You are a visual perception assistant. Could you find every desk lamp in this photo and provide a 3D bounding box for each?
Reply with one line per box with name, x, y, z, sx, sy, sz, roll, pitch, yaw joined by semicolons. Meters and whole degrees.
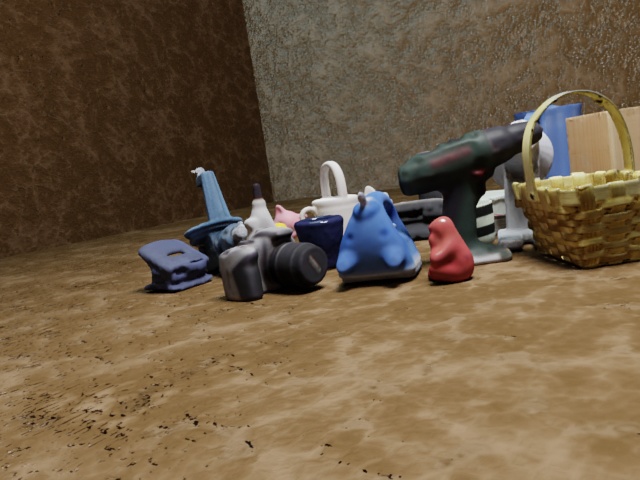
desk lamp;0.360;-0.103;1.012;0.117;0.213;0.204;-6;8;17

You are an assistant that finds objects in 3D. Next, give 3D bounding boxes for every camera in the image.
camera;-0.067;0.032;0.899;0.144;0.101;0.136;-15;10;-42

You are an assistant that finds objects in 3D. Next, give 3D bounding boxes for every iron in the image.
iron;0.100;-0.017;0.930;0.118;0.141;0.259;-6;8;18

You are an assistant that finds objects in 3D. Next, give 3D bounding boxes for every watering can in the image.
watering can;0.040;-0.071;1.213;0.173;0.194;0.100;-15;10;-42

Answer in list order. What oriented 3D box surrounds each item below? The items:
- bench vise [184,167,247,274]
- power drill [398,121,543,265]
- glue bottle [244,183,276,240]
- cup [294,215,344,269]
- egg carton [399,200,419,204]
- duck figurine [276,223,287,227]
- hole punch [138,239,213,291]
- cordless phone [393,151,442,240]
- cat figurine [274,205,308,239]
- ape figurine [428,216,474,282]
bench vise;-0.192;-0.042;1.147;0.206;0.220;0.122;-2;10;40
power drill;0.244;-0.069;0.905;0.229;0.208;0.075;-8;7;4
glue bottle;-0.099;-0.012;0.994;0.078;0.173;0.037;-13;9;-31
cup;0.010;0.004;1.057;0.091;0.095;0.118;-4;9;32
egg carton;0.242;-0.059;1.389;0.150;0.069;0.107;-6;8;17
duck figurine;-0.078;0.009;1.156;0.078;0.086;0.104;-11;8;-17
hole punch;-0.270;0.044;1.079;0.100;0.091;0.109;-3;9;36
cordless phone;0.201;-0.094;1.243;0.147;0.185;0.094;-8;7;5
cat figurine;-0.089;-0.019;1.263;0.127;0.118;0.067;-5;8;26
ape figurine;0.176;0.012;0.809;0.075;0.092;0.078;-3;9;39
